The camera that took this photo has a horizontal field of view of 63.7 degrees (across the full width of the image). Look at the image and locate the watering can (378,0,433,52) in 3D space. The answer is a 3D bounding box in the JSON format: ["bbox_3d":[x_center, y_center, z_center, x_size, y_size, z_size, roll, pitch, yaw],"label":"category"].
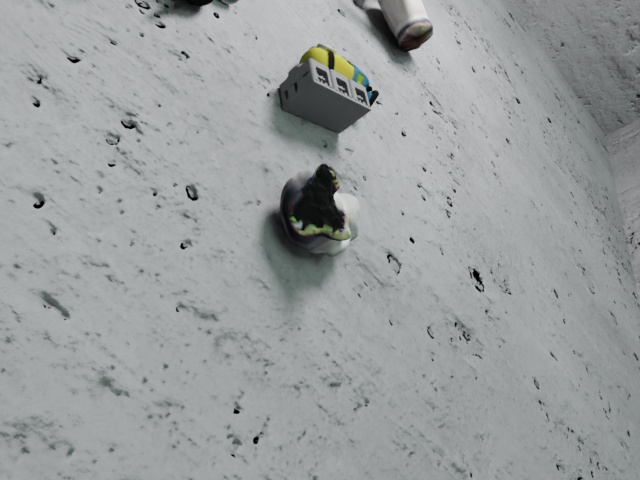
[{"bbox_3d":[0.211,-0.627,1.349,0.225,0.103,0.348,66,13,4],"label":"watering can"}]

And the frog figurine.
[{"bbox_3d":[0.002,-0.041,0.820,0.138,0.122,0.159,54,2,7],"label":"frog figurine"}]
